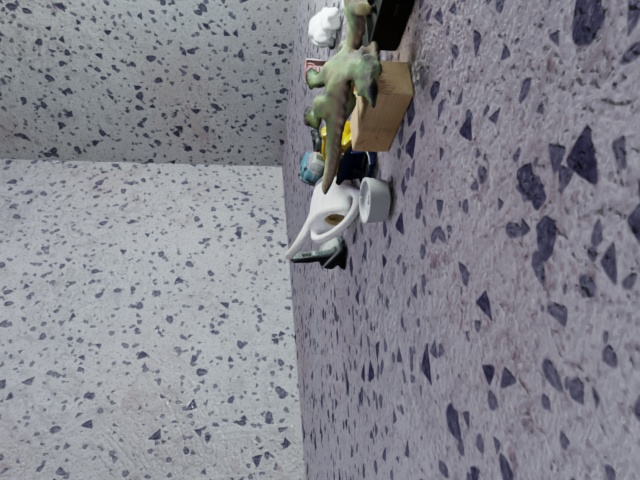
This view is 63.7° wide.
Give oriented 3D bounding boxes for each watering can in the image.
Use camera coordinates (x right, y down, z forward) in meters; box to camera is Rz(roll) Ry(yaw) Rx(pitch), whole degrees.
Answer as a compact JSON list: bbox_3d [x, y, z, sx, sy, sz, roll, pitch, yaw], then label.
[{"bbox_3d":[0.005,-0.081,1.600,0.343,0.103,0.230,-31,41,40],"label":"watering can"}]

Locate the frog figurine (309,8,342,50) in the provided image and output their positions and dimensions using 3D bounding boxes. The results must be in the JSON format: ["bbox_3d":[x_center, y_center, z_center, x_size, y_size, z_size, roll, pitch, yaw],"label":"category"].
[{"bbox_3d":[0.015,-0.772,1.856,0.159,0.123,0.137,12,-82,-88],"label":"frog figurine"}]

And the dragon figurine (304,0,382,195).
[{"bbox_3d":[0.056,-0.299,1.056,0.243,0.122,0.410,-175,85,-73],"label":"dragon figurine"}]
